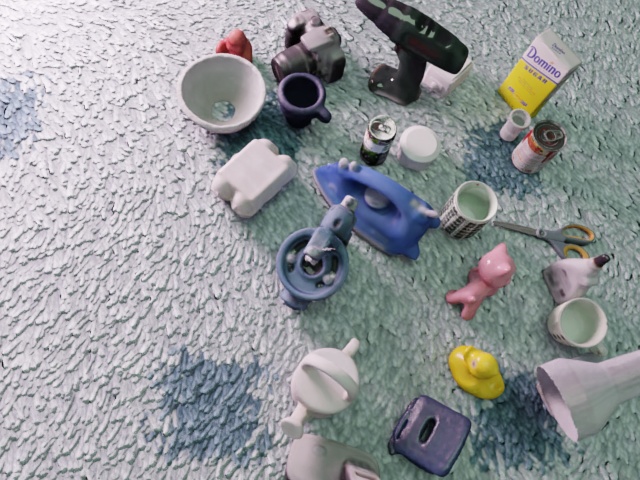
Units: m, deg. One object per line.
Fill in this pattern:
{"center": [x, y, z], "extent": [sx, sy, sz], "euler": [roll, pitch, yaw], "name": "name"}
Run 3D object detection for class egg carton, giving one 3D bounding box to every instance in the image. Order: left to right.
{"center": [-0.121, -0.115, 1.052], "extent": [0.107, 0.069, 0.150], "euler": [41, 71, 8], "name": "egg carton"}

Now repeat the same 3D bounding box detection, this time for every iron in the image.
{"center": [0.097, -0.081, 1.027], "extent": [0.258, 0.141, 0.119], "euler": [34, 70, 6], "name": "iron"}

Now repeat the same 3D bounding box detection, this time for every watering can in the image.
{"center": [0.008, 0.225, 0.878], "extent": [0.101, 0.194, 0.173], "euler": [17, 69, 0], "name": "watering can"}

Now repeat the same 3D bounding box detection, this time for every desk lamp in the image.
{"center": [0.430, 0.233, 0.914], "extent": [0.203, 0.213, 0.118], "euler": [-18, 73, -12], "name": "desk lamp"}

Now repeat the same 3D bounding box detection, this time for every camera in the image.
{"center": [-0.034, -0.378, 1.140], "extent": [0.137, 0.101, 0.143], "euler": [-30, 76, -16], "name": "camera"}

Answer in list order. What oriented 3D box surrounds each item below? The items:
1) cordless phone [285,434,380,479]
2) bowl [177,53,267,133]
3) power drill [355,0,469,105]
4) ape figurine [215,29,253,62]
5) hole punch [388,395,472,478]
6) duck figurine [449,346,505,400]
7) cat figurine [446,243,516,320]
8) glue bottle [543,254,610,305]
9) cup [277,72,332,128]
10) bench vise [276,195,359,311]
{"center": [0.024, 0.343, 0.842], "extent": [0.147, 0.185, 0.094], "euler": [15, 69, -1], "name": "cordless phone"}
{"center": [-0.186, -0.268, 1.096], "extent": [0.167, 0.074, 0.167], "euler": [2, 70, -6], "name": "bowl"}
{"center": [0.158, -0.359, 1.098], "extent": [0.229, 0.208, 0.076], "euler": [23, 69, 2], "name": "power drill"}
{"center": [-0.165, -0.380, 1.130], "extent": [0.077, 0.092, 0.076], "euler": [42, 71, 9], "name": "ape figurine"}
{"center": [0.174, 0.315, 0.920], "extent": [0.101, 0.091, 0.109], "euler": [32, 70, 6], "name": "hole punch"}
{"center": [0.274, 0.220, 0.968], "extent": [0.078, 0.086, 0.104], "euler": [-40, 79, -18], "name": "duck figurine"}
{"center": [0.293, 0.070, 1.007], "extent": [0.067, 0.117, 0.128], "euler": [42, 71, 9], "name": "cat figurine"}
{"center": [0.454, 0.059, 1.001], "extent": [0.037, 0.173, 0.078], "euler": [-14, 72, -11], "name": "glue bottle"}
{"center": [-0.027, -0.250, 1.098], "extent": [0.117, 0.095, 0.092], "euler": [40, 71, 8], "name": "cup"}
{"center": [-0.003, 0.000, 0.944], "extent": [0.121, 0.219, 0.207], "euler": [13, 69, -1], "name": "bench vise"}
